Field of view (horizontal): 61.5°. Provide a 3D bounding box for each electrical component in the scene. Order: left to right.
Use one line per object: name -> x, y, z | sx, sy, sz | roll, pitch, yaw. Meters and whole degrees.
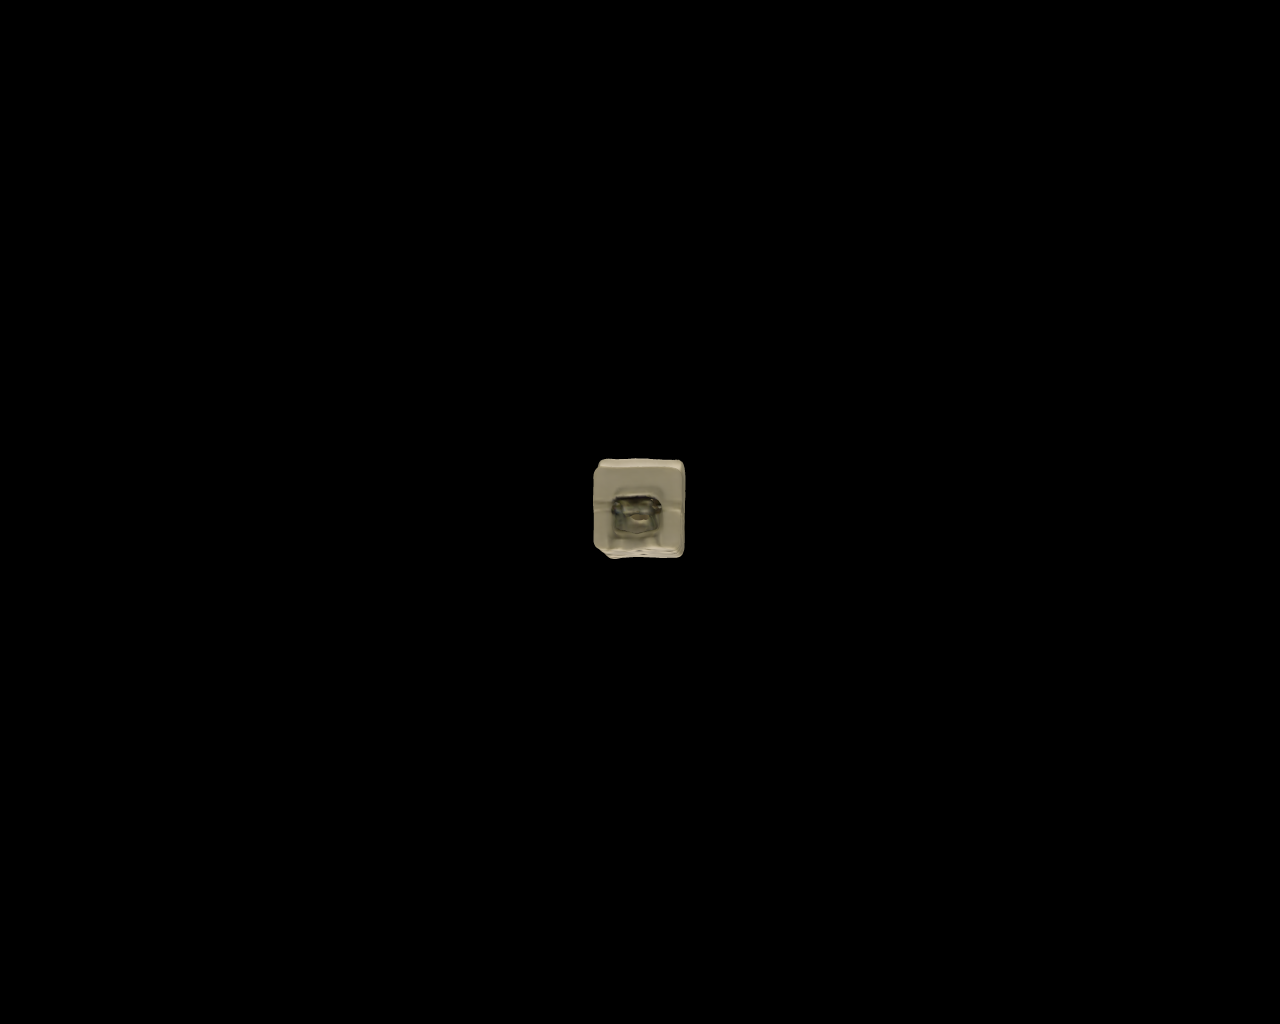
electrical component -> 0.001, -0.003, 0.650 | 0.050, 0.055, 0.089 | 0, -7, 4
